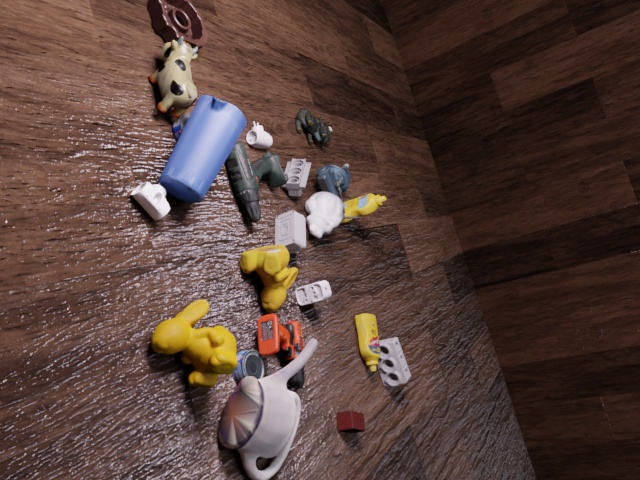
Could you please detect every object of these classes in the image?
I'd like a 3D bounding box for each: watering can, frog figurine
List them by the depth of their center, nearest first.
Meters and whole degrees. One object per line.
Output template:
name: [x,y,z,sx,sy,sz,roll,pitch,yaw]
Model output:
watering can: [-0.113,0.373,1.200,0.221,0.104,0.353,40,59,-46]
frog figurine: [0.005,-0.086,1.714,0.138,0.120,0.162,38,39,7]
